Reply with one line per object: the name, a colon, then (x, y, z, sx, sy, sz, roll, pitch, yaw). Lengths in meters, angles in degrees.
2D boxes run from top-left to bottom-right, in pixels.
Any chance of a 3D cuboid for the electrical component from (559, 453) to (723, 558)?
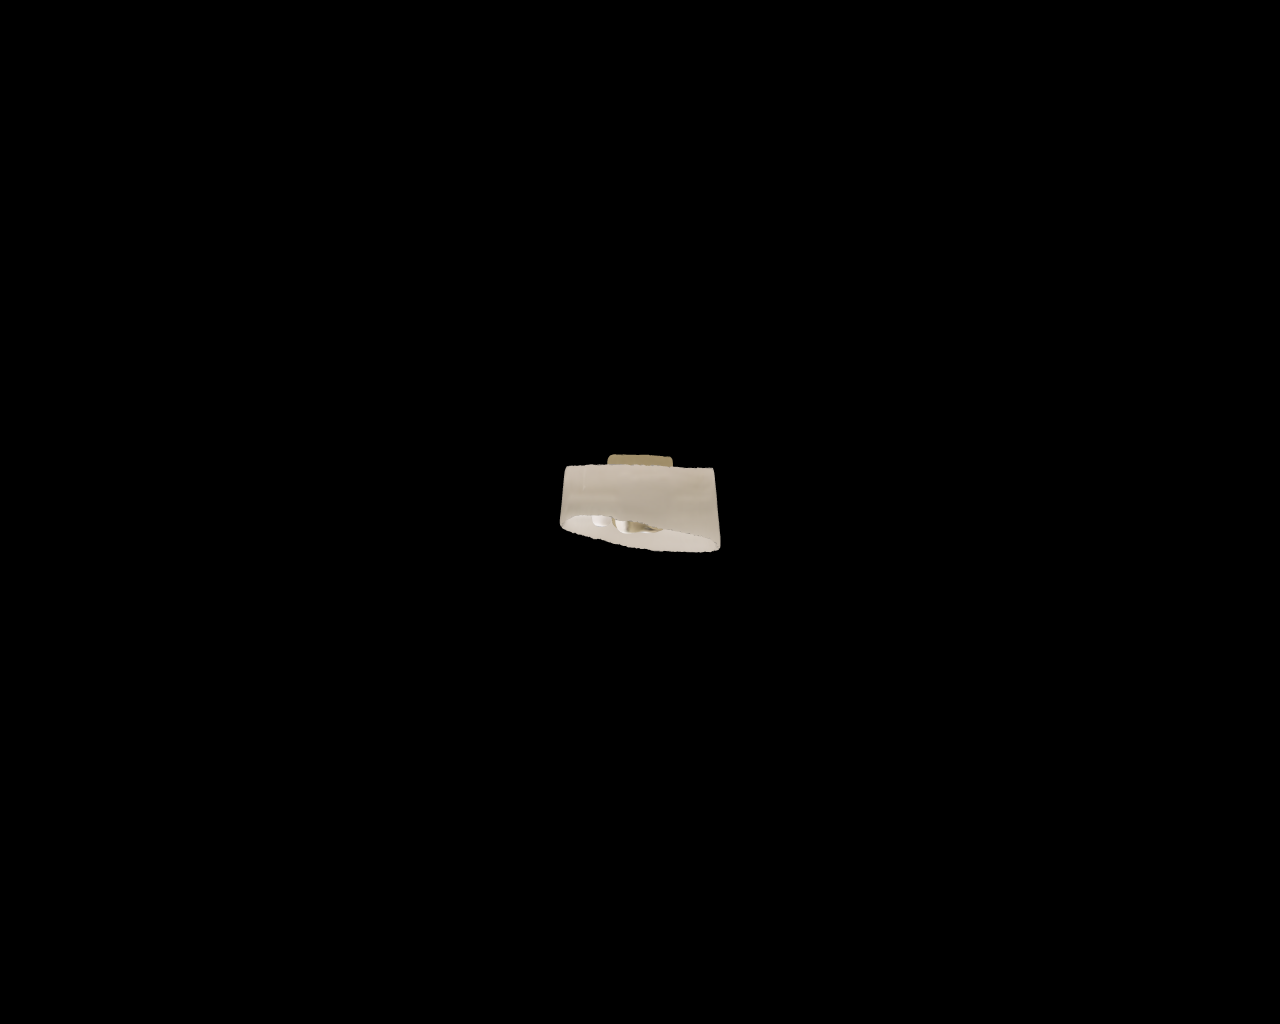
electrical component: (0.001, -0.003, 0.650, 0.099, 0.064, 0.099, 0, 0, 0)
